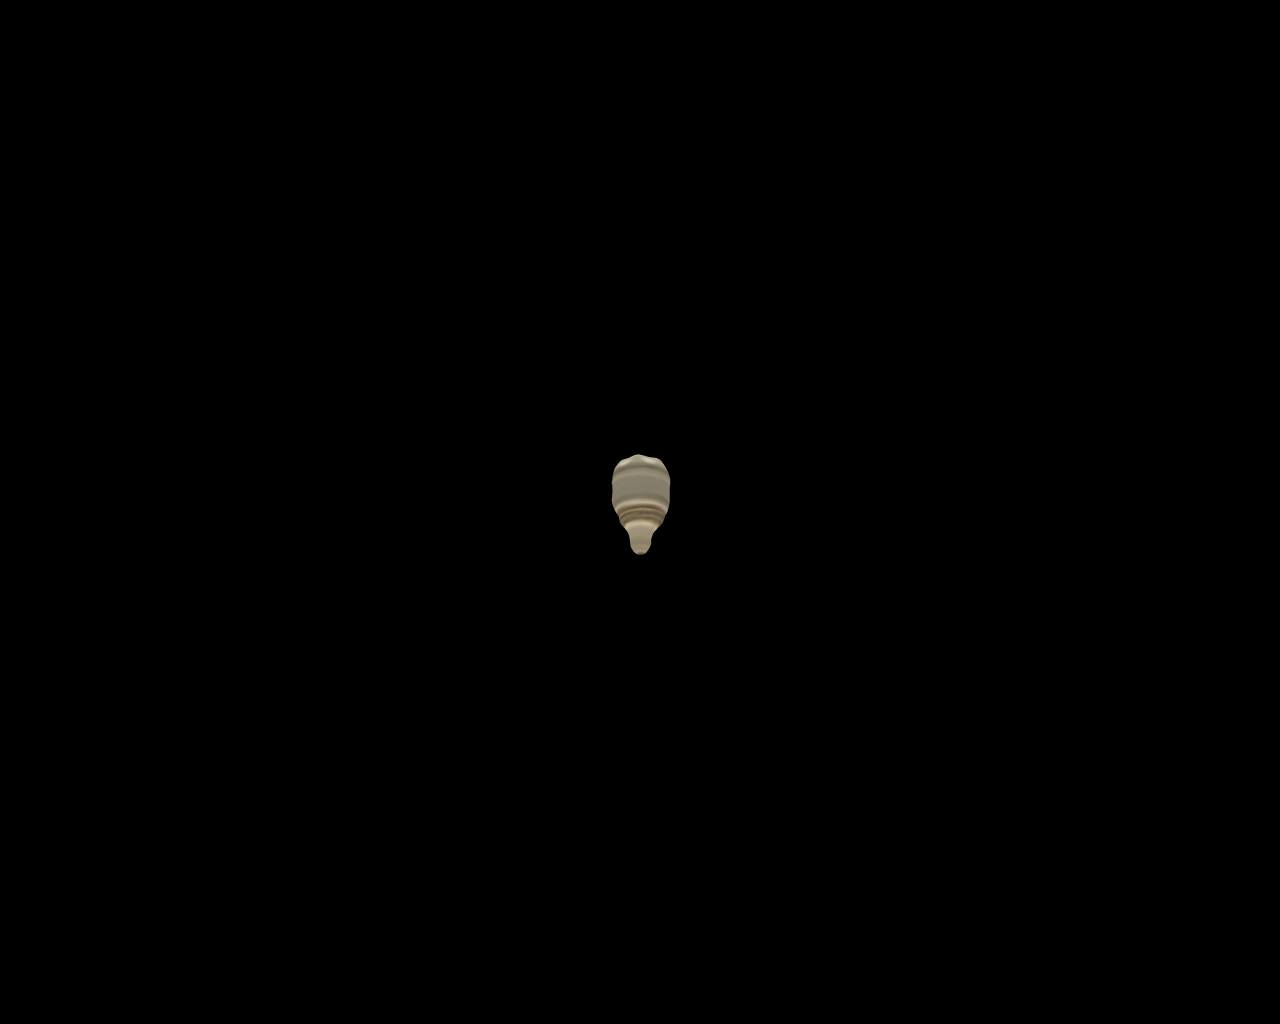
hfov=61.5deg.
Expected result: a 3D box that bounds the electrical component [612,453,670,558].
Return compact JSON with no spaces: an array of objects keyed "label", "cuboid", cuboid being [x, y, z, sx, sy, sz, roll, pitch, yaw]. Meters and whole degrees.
[{"label":"electrical component","cuboid":[0.001,-0.003,0.650,0.035,0.061,0.035,0,-25,0]}]
